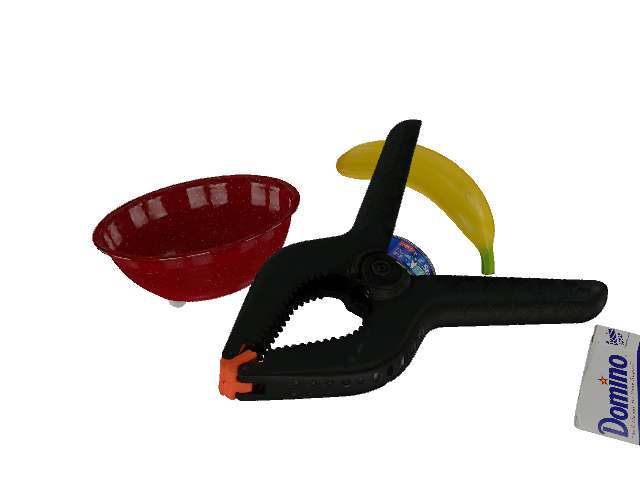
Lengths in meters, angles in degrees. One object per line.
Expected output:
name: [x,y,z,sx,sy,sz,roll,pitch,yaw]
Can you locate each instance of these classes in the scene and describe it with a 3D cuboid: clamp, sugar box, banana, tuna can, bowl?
clamp: [0.028,0.016,0.577,0.209,0.165,0.036,-24,-33,-23]
sugar box: [0.319,0.142,0.939,0.176,0.093,0.048,12,23,15]
banana: [0.085,-0.047,0.926,0.037,0.070,0.198,4,27,-46]
tuna can: [0.088,0.037,1.225,0.086,0.086,0.033,0,37,47]
bowl: [-0.091,0.003,0.828,0.162,0.055,0.162,-9,23,4]

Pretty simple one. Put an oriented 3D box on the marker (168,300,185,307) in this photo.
marker: [-0.146,0.025,1.137,0.020,0.121,0.020,9,43,-8]
